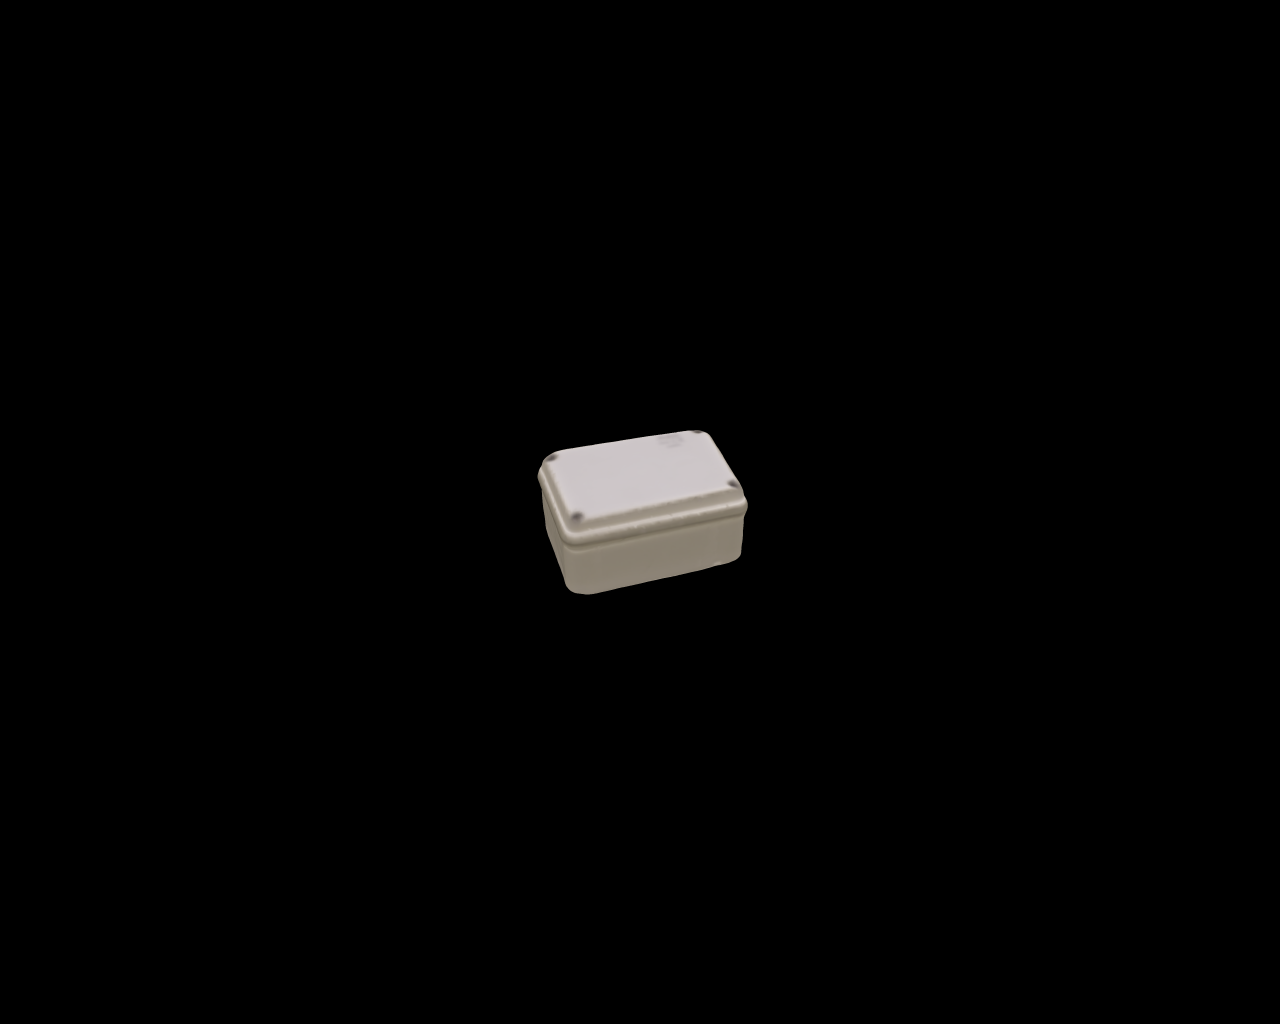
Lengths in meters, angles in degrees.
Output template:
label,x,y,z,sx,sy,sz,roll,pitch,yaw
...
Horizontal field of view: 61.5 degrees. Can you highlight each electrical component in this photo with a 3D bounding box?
label,x,y,z,sx,sy,sz,roll,pitch,yaw
electrical component,0.001,-0.003,0.650,0.113,0.057,0.078,-11,39,-13
